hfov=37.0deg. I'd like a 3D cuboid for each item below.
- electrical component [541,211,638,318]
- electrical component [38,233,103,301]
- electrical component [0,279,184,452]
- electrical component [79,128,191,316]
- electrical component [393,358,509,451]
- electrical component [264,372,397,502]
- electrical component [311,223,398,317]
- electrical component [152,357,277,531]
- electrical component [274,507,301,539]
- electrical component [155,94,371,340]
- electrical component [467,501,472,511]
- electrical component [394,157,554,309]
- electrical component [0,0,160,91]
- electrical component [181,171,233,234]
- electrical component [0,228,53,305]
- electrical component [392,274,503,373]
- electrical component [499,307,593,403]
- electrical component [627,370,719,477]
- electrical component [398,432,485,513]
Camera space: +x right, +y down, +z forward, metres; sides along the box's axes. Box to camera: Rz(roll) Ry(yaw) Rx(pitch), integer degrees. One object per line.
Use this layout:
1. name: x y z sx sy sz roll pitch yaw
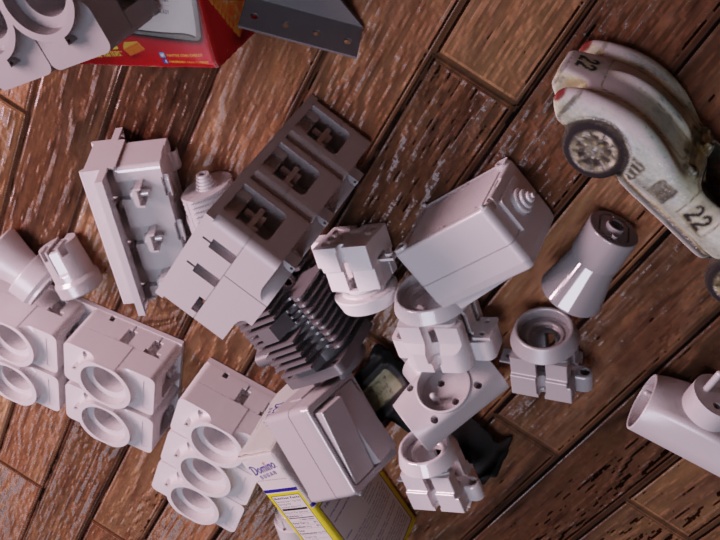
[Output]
1. electrical component: 0.152 -0.006 0.702 0.044 0.044 0.065 28 129 4
2. electrical component: -0.246 -0.003 0.913 0.040 0.040 0.046 -9 116 33
3. electrical component: -0.259 0.084 0.976 0.186 0.060 0.105 22 133 10
4. electrical component: -0.162 -0.038 0.821 0.063 0.078 0.121 -6 126 5
5. electrical component: 0.058 0.082 0.808 0.079 0.077 0.044 51 179 34
6. electrical component: -0.017 0.136 0.847 0.061 0.062 0.096 -22 101 44
7. electrical component: 0.000 0.000 0.783 0.066 0.048 0.055 -4 117 30
8. electrical component: -0.127 0.164 0.972 0.089 0.061 0.150 28 134 4
9. electrical component: -0.061 0.231 1.009 0.040 0.040 0.078 4 128 25
10. electrical component: -0.057 -0.034 0.710 0.062 0.150 0.089 37 134 -4
11. electrical component: 0.073 0.176 0.895 0.046 0.040 0.040 20 133 5
12. electrical component: 0.083 -0.023 0.708 0.096 0.061 0.061 -28 110 40
13. electrical component: -0.211 -0.161 0.645 0.150 0.061 0.089 -10 120 33
14. electrical component: -0.107 -0.038 0.808 0.043 0.043 0.081 5 128 24
15. electrical component: -0.295 -0.002 0.934 0.055 0.045 0.045 40 134 -8
16. electrical component: 0.058 0.035 0.774 0.078 0.058 0.057 -1 129 28
17. electrical component: 0.132 0.059 0.764 0.066 0.048 0.055 9 137 22
18. electrical component: 0.237 0.098 0.741 0.077 0.044 0.079 28 134 4
19. electrical component: 0.058 0.153 0.828 0.066 0.048 0.055 -3 128 29
